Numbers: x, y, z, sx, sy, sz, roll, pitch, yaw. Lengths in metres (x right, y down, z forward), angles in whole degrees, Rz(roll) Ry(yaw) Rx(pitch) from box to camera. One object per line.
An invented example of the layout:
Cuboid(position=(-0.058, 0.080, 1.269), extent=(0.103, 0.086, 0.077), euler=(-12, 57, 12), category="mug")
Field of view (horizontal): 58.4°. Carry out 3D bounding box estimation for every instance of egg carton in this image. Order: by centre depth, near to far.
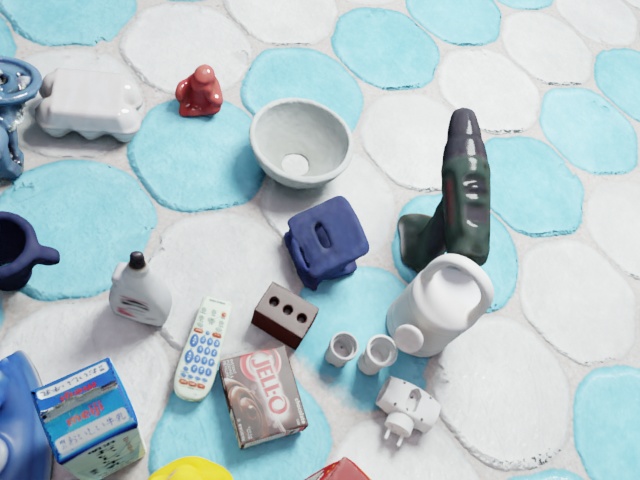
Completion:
Cuboid(position=(-0.348, -0.204, 0.871), extent=(0.150, 0.069, 0.107), euler=(1, 62, -14), category="egg carton")

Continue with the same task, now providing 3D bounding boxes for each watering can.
Cuboid(position=(0.164, 0.089, 0.774), extent=(0.101, 0.194, 0.173), euler=(26, 59, 0), category="watering can")

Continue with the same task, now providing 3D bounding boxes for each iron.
Cuboid(position=(-0.350, 0.221, 0.595), extent=(0.119, 0.141, 0.258), euler=(3, 61, -13), category="iron")

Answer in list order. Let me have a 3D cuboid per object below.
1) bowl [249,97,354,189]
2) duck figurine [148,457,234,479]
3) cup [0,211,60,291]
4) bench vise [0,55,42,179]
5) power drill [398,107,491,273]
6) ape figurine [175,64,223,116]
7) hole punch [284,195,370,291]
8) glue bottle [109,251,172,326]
Cuboid(position=(-0.034, -0.143, 0.918), extent=(0.167, 0.074, 0.167), euler=(7, 60, -11), category="bowl")
Cuboid(position=(-0.147, 0.282, 0.648), extent=(0.105, 0.086, 0.077), euler=(3, 61, -13), category="duck figurine")
Cuboid(position=(-0.383, 0.026, 0.721), extent=(0.118, 0.095, 0.091), euler=(9, 60, -10), category="cup")
Cuboid(position=(-0.430, -0.197, 0.758), extent=(0.122, 0.219, 0.207), euler=(-15, 66, -21), category="bench vise")
Cuboid(position=(0.186, -0.048, 0.847), extent=(0.076, 0.208, 0.229), euler=(5, 61, -12), category="power drill")
Cuboid(position=(-0.190, -0.245, 0.923), extent=(0.078, 0.092, 0.076), euler=(32, 59, 4), category="ape figurine")
Cuboid(position=(0.008, 0.003, 0.840), extent=(0.101, 0.091, 0.108), euler=(-16, 67, -22), category="hole punch")
Cuboid(position=(-0.222, 0.055, 0.702), extent=(0.078, 0.173, 0.037), euler=(14, 59, -7), category="glue bottle")
